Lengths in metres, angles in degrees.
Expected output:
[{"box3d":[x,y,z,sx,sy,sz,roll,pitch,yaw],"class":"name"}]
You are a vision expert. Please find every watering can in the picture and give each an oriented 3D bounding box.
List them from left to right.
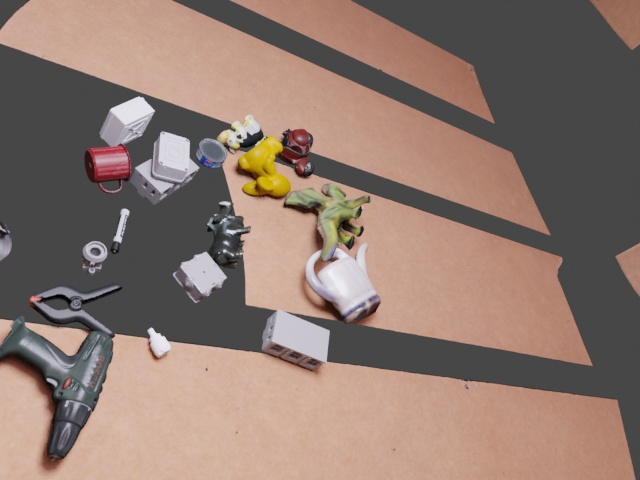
[{"box3d":[0.095,0.111,1.461,0.350,0.102,0.226,-15,66,-53],"class":"watering can"}]

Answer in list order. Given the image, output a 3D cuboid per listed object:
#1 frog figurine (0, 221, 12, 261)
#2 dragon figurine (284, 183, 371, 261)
[{"box3d":[-0.671,0.016,0.960,0.136,0.122,0.161,41,77,-16],"class":"frog figurine"},{"box3d":[0.005,-0.077,1.528,0.244,0.120,0.417,20,30,18],"class":"dragon figurine"}]
